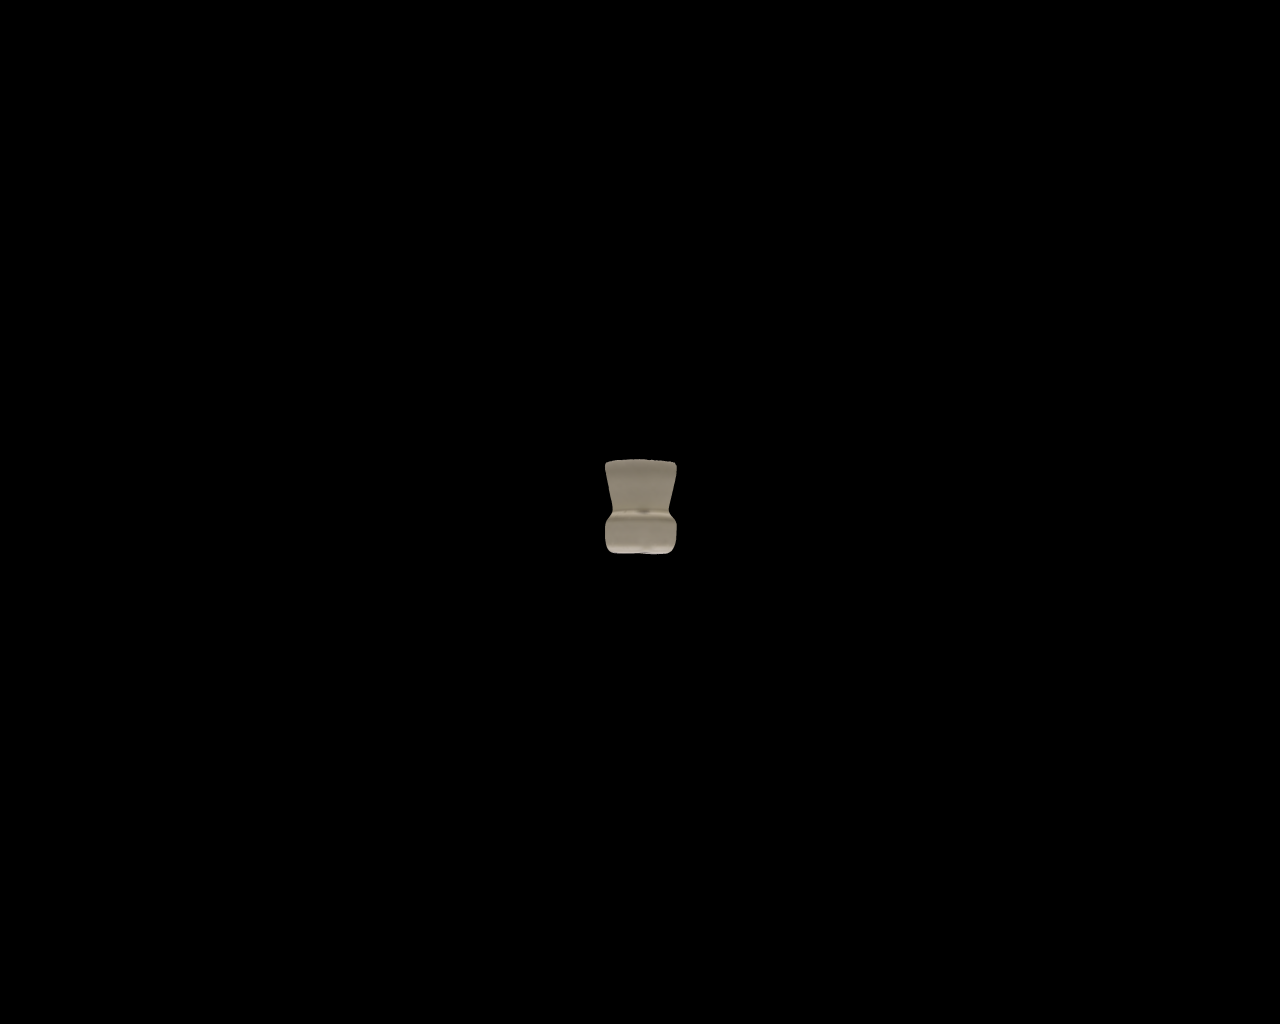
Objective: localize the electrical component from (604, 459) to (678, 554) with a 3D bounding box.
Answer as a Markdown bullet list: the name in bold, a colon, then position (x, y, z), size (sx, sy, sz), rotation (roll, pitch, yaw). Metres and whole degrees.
- **electrical component**: position (0.001, -0.003, 0.650), size (0.045, 0.055, 0.045), rotation (0, -4, 0)
